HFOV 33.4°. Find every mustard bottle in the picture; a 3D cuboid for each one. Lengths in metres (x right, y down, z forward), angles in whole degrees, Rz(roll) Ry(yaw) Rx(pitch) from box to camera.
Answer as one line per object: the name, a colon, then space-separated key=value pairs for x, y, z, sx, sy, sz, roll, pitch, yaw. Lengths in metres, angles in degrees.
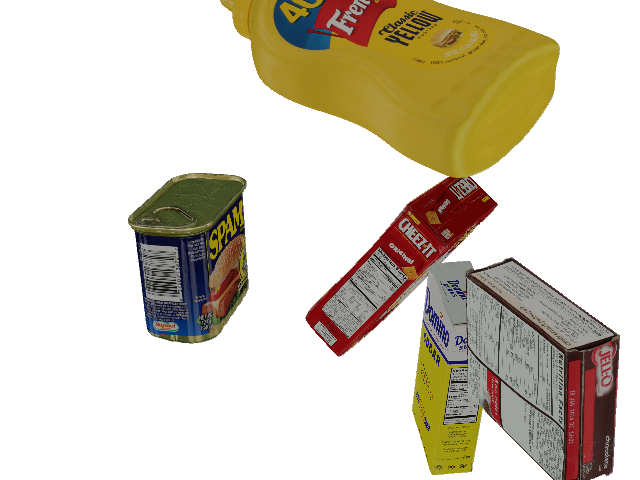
mustard bottle: x=0.021 y=-0.103 z=0.565 sx=0.192 sy=0.058 sz=0.096 roll=28 pitch=53 yaw=29

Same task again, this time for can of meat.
can of meat: x=-0.085 y=0.011 z=0.726 sx=0.057 sy=0.084 sz=0.102 roll=4 pitch=24 yaw=14

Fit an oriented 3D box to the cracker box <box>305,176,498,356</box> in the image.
cracker box: x=0.094 y=0.024 z=1.269 sx=0.214 sy=0.072 sz=0.163 roll=-49 pitch=-9 yaw=34

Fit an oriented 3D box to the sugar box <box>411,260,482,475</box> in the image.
sugar box: x=0.117 y=0.116 z=0.961 sx=0.048 sy=0.176 sz=0.093 roll=-5 pitch=33 yaw=-7

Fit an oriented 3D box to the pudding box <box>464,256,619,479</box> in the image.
pudding box: x=0.125 y=0.073 z=0.617 sx=0.039 sy=0.090 sz=0.114 roll=-13 pitch=26 yaw=-20
